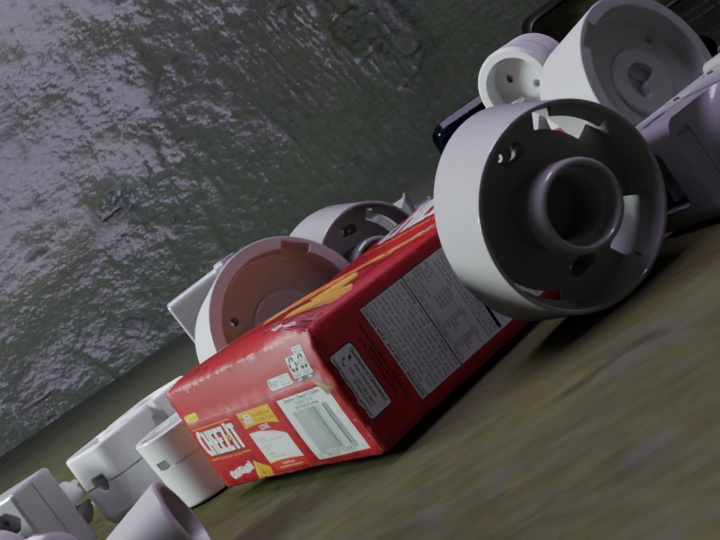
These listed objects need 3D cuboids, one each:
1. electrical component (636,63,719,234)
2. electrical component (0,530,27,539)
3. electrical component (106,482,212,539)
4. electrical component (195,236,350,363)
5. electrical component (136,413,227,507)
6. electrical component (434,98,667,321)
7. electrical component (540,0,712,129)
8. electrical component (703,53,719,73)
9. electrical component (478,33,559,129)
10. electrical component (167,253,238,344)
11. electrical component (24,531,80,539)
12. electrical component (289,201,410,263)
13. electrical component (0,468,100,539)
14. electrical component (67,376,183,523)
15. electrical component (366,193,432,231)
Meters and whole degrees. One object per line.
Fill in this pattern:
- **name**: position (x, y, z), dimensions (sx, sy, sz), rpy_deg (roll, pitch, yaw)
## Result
- **electrical component**: position (0.170, -0.064, 0.493), dimensions (0.089, 0.050, 0.056), rpy_deg (-37, 4, -22)
- **electrical component**: position (-0.219, 0.190, 0.635), dimensions (0.055, 0.055, 0.047), rpy_deg (-33, 9, 24)
- **electrical component**: position (-0.104, 0.134, 0.487), dimensions (0.065, 0.044, 0.044), rpy_deg (-40, 5, -3)
- **electrical component**: position (-0.049, 0.040, 0.664), dimensions (0.108, 0.108, 0.060), rpy_deg (-38, 0, -30)
- **electrical component**: position (-0.097, 0.108, 0.642), dimensions (0.055, 0.047, 0.055), rpy_deg (-34, 5, 3)
- **electrical component**: position (0.081, -0.027, 0.467), dimensions (0.099, 0.099, 0.064), rpy_deg (-36, 11, -17)
- **electrical component**: position (0.161, -0.106, 0.658), dimensions (0.108, 0.108, 0.060), rpy_deg (-38, 0, -33)
- **electrical component**: position (0.222, -0.104, 0.532), dimensions (0.056, 0.050, 0.089), rpy_deg (-36, 5, -22)
- **electrical component**: position (0.116, -0.093, 0.733), dimensions (0.052, 0.138, 0.074), rpy_deg (14, 31, 25)
- **electrical component**: position (-0.076, 0.045, 0.753), dimensions (0.056, 0.108, 0.108), rpy_deg (-37, 5, 1)
- **electrical component**: position (-0.167, 0.165, 0.590), dimensions (0.048, 0.048, 0.062), rpy_deg (-35, -1, -5)
- **electrical component**: position (0.000, 0.000, 0.756), dimensions (0.099, 0.099, 0.064), rpy_deg (-37, 11, -25)
- **electrical component**: position (-0.198, 0.162, 0.692), dimensions (0.047, 0.065, 0.077), rpy_deg (-32, 5, 25)
- **electrical component**: position (-0.140, 0.122, 0.720), dimensions (0.054, 0.059, 0.095), rpy_deg (-31, 6, 35)
- **electrical component**: position (0.039, -0.026, 0.941), dimensions (0.079, 0.063, 0.121), rpy_deg (-34, 5, 6)
